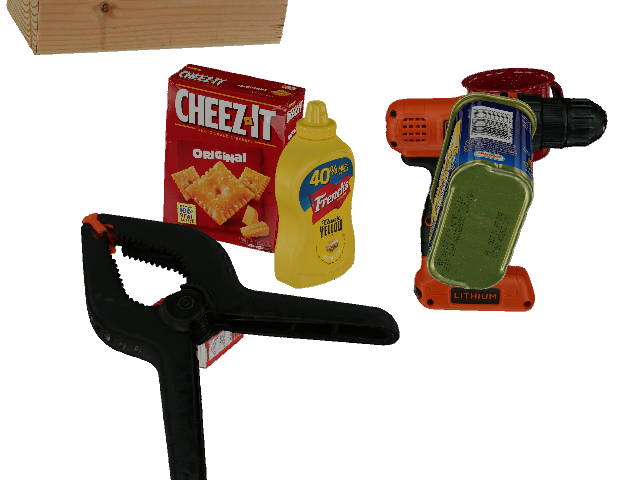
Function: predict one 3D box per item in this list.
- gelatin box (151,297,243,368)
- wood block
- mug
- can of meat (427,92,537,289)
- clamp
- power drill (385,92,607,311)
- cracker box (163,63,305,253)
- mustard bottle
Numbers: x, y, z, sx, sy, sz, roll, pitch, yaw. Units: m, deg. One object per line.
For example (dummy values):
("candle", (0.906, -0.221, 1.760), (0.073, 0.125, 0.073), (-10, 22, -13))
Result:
("gelatin box", (-0.125, 0.082, 0.972), (0.089, 0.030, 0.073), (9, 21, 21))
("wood block", (-0.134, -0.211, 0.850), (0.205, 0.091, 0.090), (-8, 39, -28))
("mug", (0.204, -0.130, 1.101), (0.117, 0.081, 0.093), (-19, 25, -29))
("can of meat", (0.104, -0.030, 0.692), (0.057, 0.102, 0.084), (12, 38, 2))
("clamp", (-0.067, 0.044, 0.649), (0.164, 0.210, 0.036), (-33, -32, -18))
("power drill", (0.149, -0.034, 0.920), (0.184, 0.188, 0.057), (1, 16, 9))
("cracker box", (-0.115, -0.102, 1.372), (0.164, 0.214, 0.072), (14, 29, 14))
("mustard bottle", (-0.005, -0.051, 1.112), (0.096, 0.192, 0.058), (-20, 31, -39))
